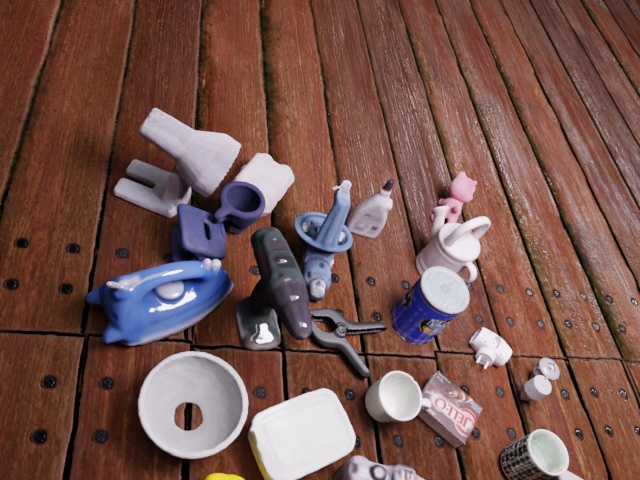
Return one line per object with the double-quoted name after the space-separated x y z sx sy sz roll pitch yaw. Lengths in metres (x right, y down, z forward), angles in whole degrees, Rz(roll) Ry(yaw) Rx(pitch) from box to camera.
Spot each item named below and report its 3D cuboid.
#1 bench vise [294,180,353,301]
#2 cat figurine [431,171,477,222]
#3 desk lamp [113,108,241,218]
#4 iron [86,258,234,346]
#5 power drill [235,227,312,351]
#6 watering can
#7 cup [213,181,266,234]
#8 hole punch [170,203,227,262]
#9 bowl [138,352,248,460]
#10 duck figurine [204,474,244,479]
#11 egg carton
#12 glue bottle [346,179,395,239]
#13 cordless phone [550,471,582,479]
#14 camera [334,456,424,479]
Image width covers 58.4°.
0.021 0.004 1.094 0.122 0.219 0.207 0 55 -24 "bench vise"
0.332 -0.101 1.380 0.067 0.117 0.128 30 49 0 "cat figurine"
-0.268 -0.139 1.076 0.203 0.213 0.118 22 49 -8 "desk lamp"
-0.249 0.078 0.969 0.259 0.141 0.118 -17 64 -33 "iron"
-0.080 0.104 0.981 0.076 0.208 0.229 -2 56 -25 "power drill"
0.287 0.006 1.229 0.172 0.194 0.101 46 51 13 "watering can"
-0.170 -0.049 1.131 0.091 0.095 0.118 43 50 10 "cup"
-0.225 -0.009 1.079 0.101 0.091 0.108 0 55 -24 "hole punch"
-0.201 0.265 0.894 0.168 0.074 0.167 12 51 -15 "bowl"
-0.125 0.378 0.836 0.104 0.086 0.078 34 49 3 "duck figurine"
-0.125 -0.119 1.220 0.107 0.069 0.150 30 49 0 "egg carton"
0.120 -0.071 1.226 0.078 0.173 0.037 17 50 -11 "glue bottle"
0.498 0.439 1.004 0.147 0.185 0.094 28 49 -2 "cordless phone"
0.097 0.423 0.892 0.143 0.100 0.137 19 50 -10 "camera"
